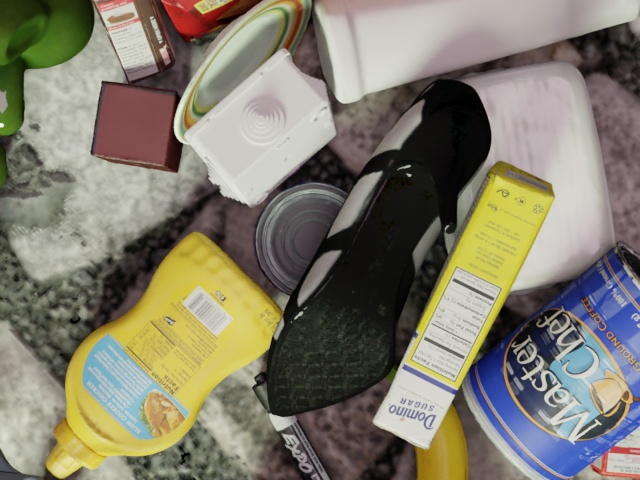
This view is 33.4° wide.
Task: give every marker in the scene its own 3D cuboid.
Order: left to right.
[{"bbox_3d":[-0.015,0.150,0.768,0.020,0.020,0.121,-29,91,-3],"label":"marker"}]

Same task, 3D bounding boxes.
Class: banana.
[{"bbox_3d":[0.071,0.184,0.766,0.070,0.037,0.198,1,88,18],"label":"banana"}]

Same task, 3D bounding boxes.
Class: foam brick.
[{"bbox_3d":[-0.124,-0.077,0.737,0.053,0.078,0.051,8,90,-1],"label":"foam brick"}]

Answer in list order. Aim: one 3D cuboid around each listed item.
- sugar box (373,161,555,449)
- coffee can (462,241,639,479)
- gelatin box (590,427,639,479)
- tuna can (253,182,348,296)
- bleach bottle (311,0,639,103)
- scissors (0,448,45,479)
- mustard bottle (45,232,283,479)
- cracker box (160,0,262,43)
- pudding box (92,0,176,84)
[{"bbox_3d":[0.094,0.039,0.684,0.048,0.093,0.176,24,102,8],"label":"sugar box"},{"bbox_3d":[0.180,0.085,0.714,0.103,0.102,0.140,46,109,-2],"label":"coffee can"},{"bbox_3d":[0.239,0.129,0.774,0.073,0.030,0.089,5,89,-4],"label":"gelatin box"},{"bbox_3d":[-0.005,0.001,0.762,0.086,0.034,0.086,0,90,-3],"label":"tuna can"},{"bbox_3d":[0.124,-0.157,0.735,0.250,0.102,0.068,-12,111,-3],"label":"bleach bottle"},{"bbox_3d":[-0.200,0.151,0.721,0.202,0.016,0.096,-8,63,5],"label":"scissors"},{"bbox_3d":[-0.119,0.092,0.745,0.096,0.058,0.191,44,88,-1],"label":"mustard bottle"},{"bbox_3d":[-0.009,-0.205,0.699,0.213,0.164,0.072,-21,92,-2],"label":"cracker box"},{"bbox_3d":[-0.137,-0.175,0.711,0.039,0.090,0.113,-23,62,-5],"label":"pudding box"}]
